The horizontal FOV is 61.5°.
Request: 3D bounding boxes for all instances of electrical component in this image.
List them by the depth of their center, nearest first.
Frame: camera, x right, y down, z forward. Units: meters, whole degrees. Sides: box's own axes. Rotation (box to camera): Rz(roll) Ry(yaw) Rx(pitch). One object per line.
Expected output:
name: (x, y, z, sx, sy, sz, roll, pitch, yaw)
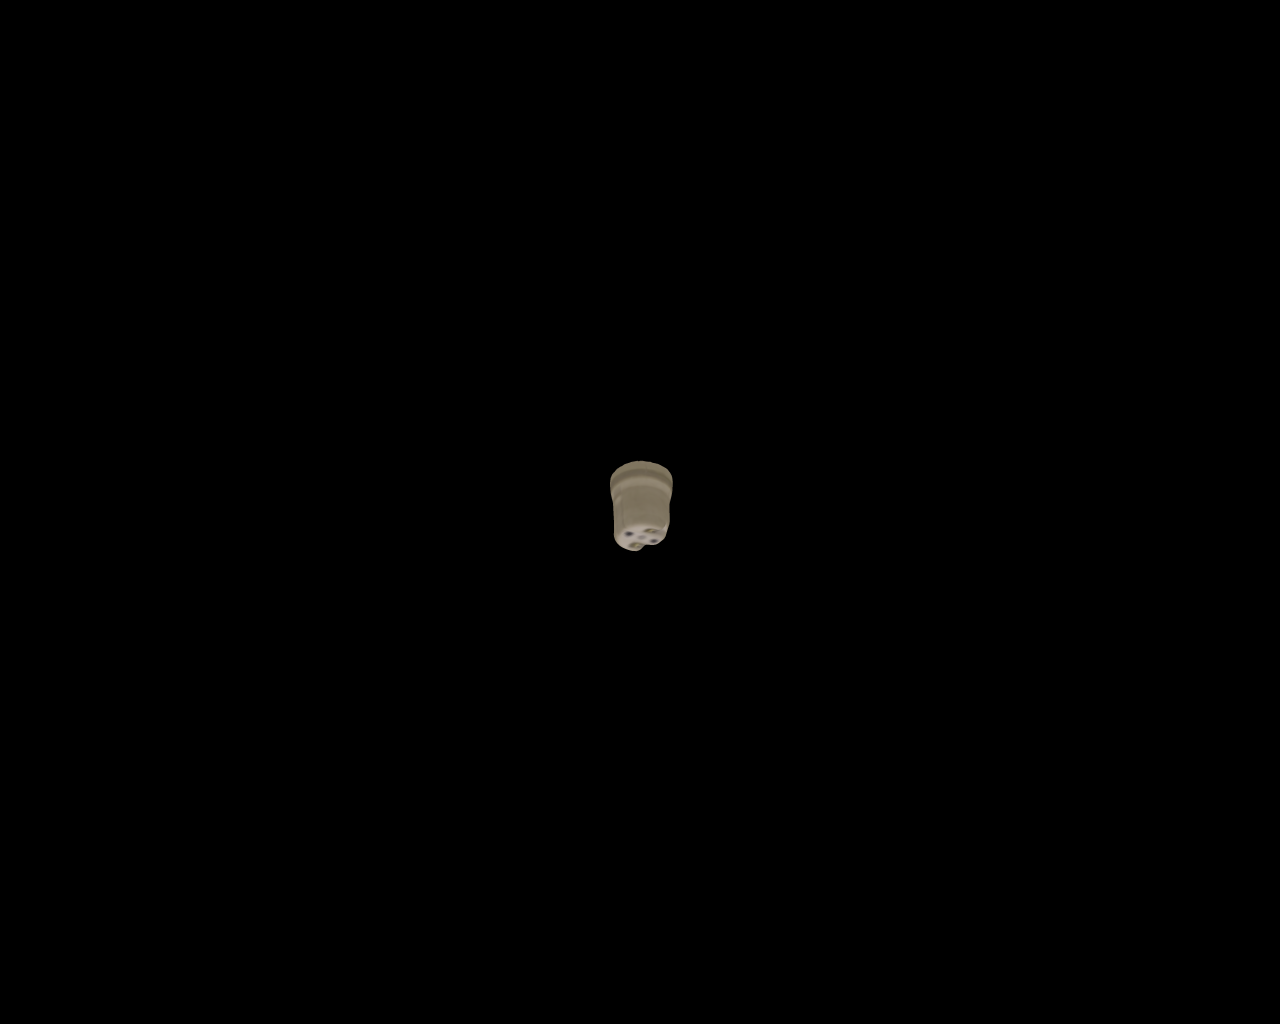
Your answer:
electrical component: (0.001, -0.003, 0.650, 0.040, 0.046, 0.040, 0, -36, 0)
